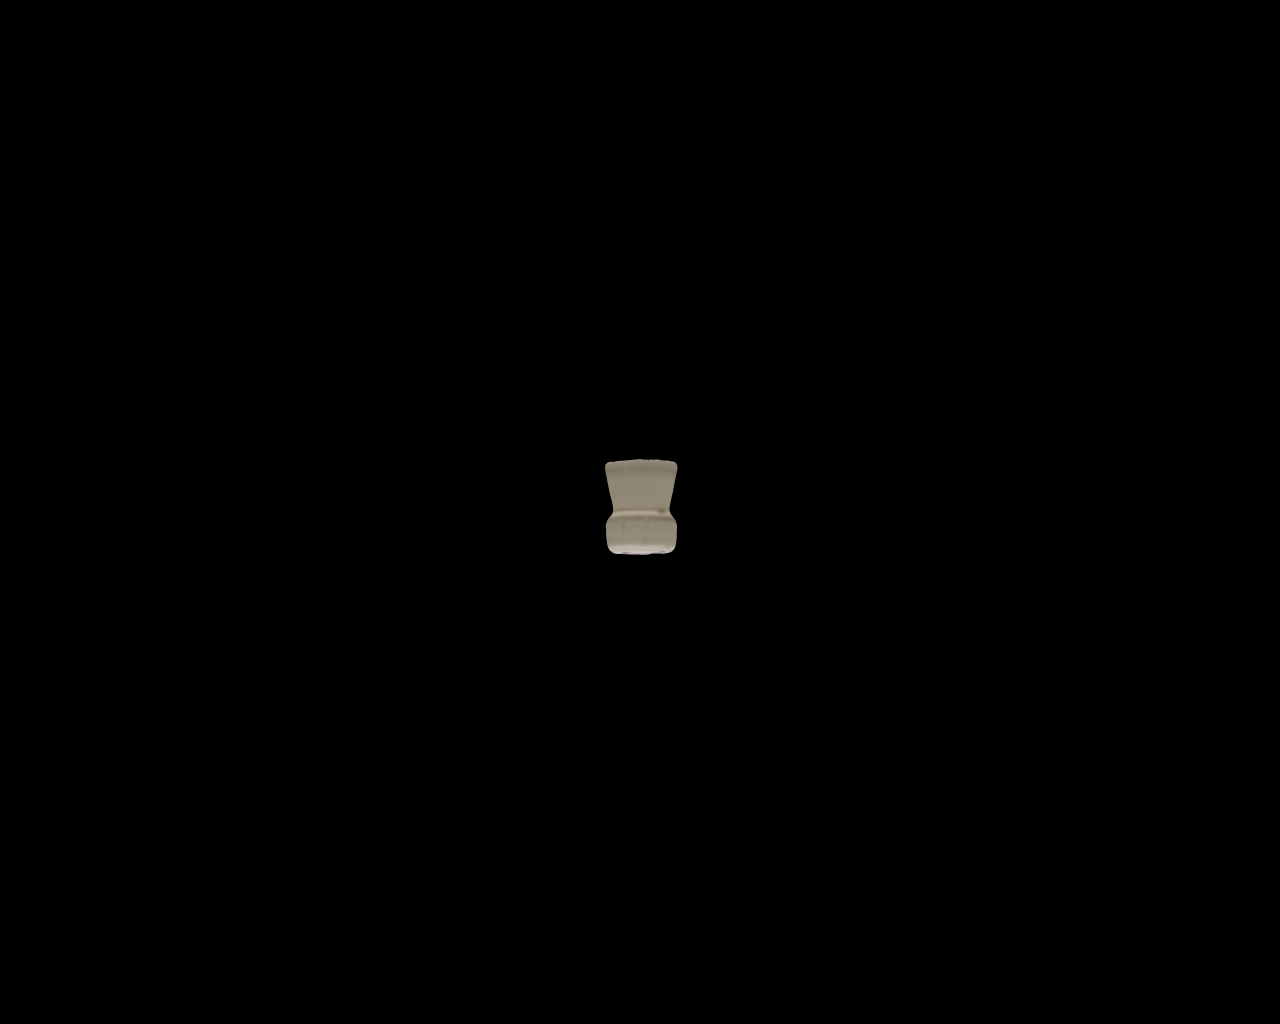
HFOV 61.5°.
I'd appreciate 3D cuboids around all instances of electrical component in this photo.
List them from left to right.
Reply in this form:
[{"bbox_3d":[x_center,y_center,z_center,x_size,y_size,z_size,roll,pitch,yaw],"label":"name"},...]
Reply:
[{"bbox_3d":[0.001,-0.003,0.650,0.045,0.055,0.045,0,-4,0],"label":"electrical component"}]
